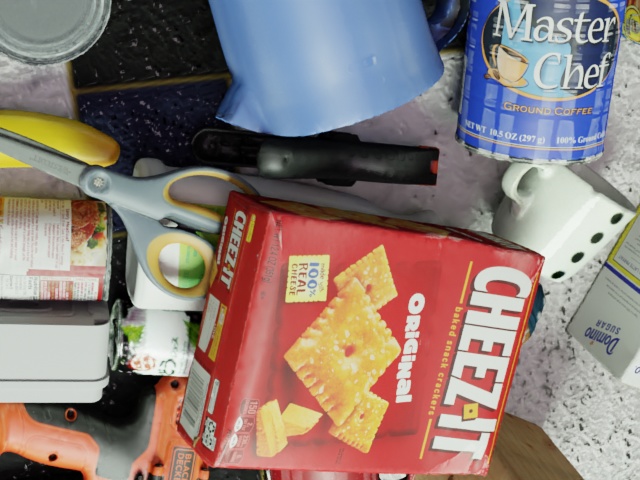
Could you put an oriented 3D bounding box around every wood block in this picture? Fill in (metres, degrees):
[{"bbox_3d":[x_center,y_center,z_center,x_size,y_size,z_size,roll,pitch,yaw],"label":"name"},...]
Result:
[{"bbox_3d":[0.152,0.214,0.791,0.090,0.206,0.091,23,104,-22],"label":"wood block"}]

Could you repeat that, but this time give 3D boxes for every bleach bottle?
[{"bbox_3d":[-0.005,0.001,0.747,0.250,0.068,0.102,2,107,-18],"label":"bleach bottle"}]

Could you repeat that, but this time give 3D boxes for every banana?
[{"bbox_3d":[-0.229,-0.048,0.670,0.197,0.037,0.070,-19,71,-14],"label":"banana"}]

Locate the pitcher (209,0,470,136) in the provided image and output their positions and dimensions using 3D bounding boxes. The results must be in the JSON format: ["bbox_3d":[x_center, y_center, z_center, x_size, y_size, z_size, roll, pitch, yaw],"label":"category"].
[{"bbox_3d":[-0.009,-0.196,0.636,0.145,0.149,0.243,-8,114,24],"label":"pitcher"}]

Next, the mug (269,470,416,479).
[{"bbox_3d":[0.014,0.161,0.795,0.117,0.093,0.081,0,108,13],"label":"mug"}]

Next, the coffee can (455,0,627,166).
[{"bbox_3d":[0.147,-0.131,0.709,0.102,0.103,0.140,-2,112,-14],"label":"coffee can"}]

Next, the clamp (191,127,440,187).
[{"bbox_3d":[0.010,-0.053,0.701,0.171,0.120,0.039,1,104,-19],"label":"clamp"}]

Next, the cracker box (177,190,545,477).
[{"bbox_3d":[0.030,0.067,0.696,0.213,0.072,0.164,9,100,-29],"label":"cracker box"}]

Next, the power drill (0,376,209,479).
[{"bbox_3d":[-0.172,0.176,0.753,0.187,0.057,0.184,10,89,-22],"label":"power drill"}]

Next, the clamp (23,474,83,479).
[{"bbox_3d":[-0.158,0.247,0.815,0.209,0.036,0.164,24,95,-21],"label":"clamp"}]

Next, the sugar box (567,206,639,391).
[{"bbox_3d":[0.264,0.020,0.805,0.048,0.093,0.176,20,106,-20],"label":"sugar box"}]

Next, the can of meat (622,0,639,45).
[{"bbox_3d":[0.245,-0.176,0.726,0.057,0.084,0.102,-10,113,-10],"label":"can of meat"}]

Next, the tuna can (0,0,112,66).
[{"bbox_3d":[-0.172,-0.153,0.656,0.086,0.034,0.086,-5,113,-13],"label":"tuna can"}]

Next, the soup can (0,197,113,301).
[{"bbox_3d":[-0.189,0.005,0.696,0.102,0.068,0.068,2,111,-15],"label":"soup can"}]

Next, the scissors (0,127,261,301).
[{"bbox_3d":[-0.132,-0.016,0.652,0.201,0.016,0.096,7,99,-21],"label":"scissors"}]
